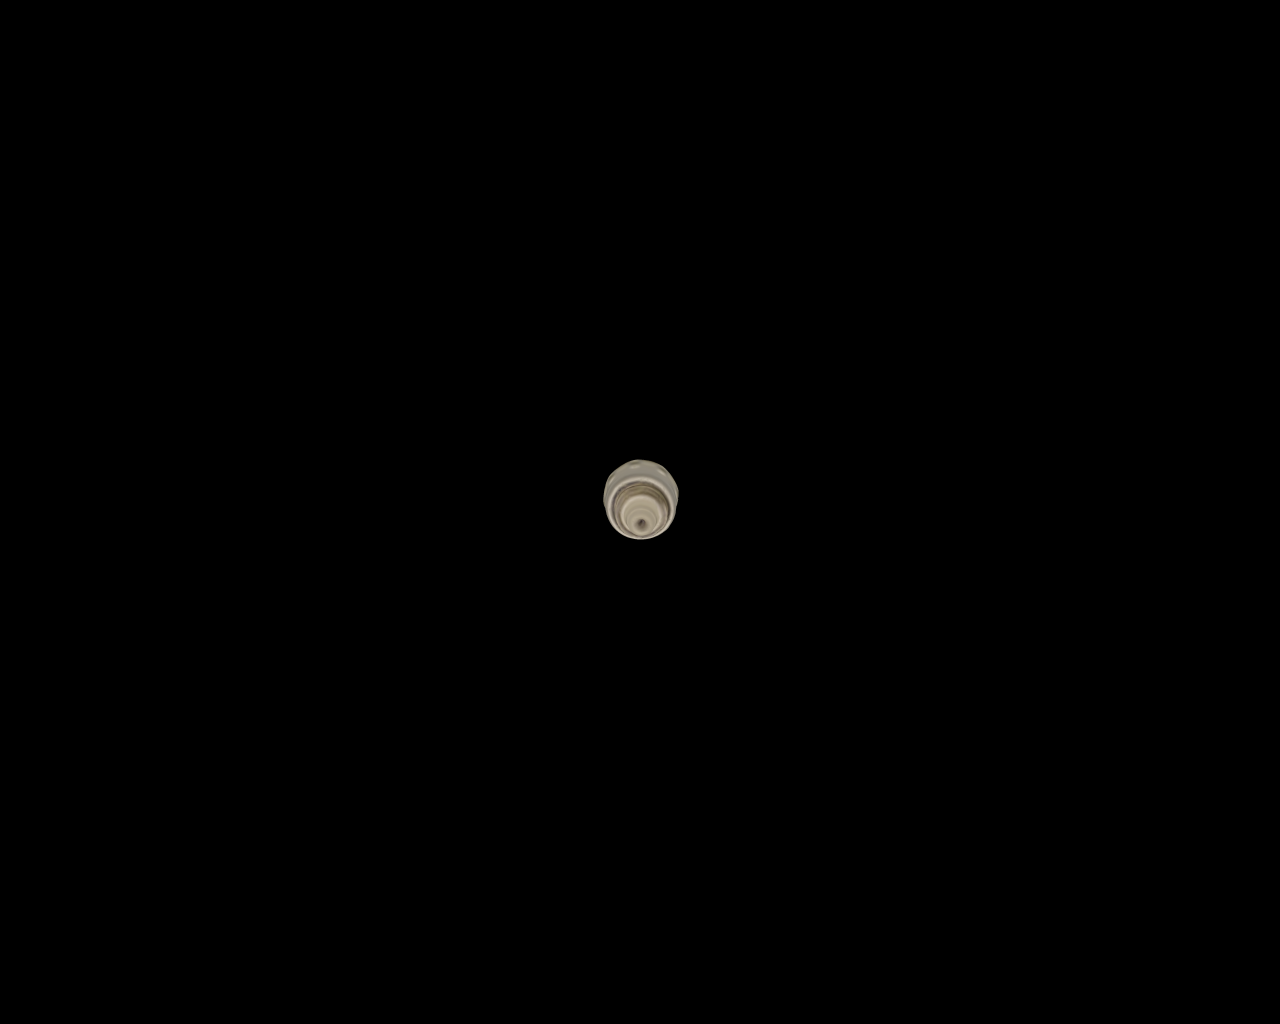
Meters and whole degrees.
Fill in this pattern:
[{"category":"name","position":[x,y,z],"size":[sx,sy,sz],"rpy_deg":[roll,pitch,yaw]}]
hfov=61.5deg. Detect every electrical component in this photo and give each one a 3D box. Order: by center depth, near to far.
[{"category":"electrical component","position":[0.001,-0.003,0.650],"size":[0.048,0.048,0.062],"rpy_deg":[0,19,0]}]
